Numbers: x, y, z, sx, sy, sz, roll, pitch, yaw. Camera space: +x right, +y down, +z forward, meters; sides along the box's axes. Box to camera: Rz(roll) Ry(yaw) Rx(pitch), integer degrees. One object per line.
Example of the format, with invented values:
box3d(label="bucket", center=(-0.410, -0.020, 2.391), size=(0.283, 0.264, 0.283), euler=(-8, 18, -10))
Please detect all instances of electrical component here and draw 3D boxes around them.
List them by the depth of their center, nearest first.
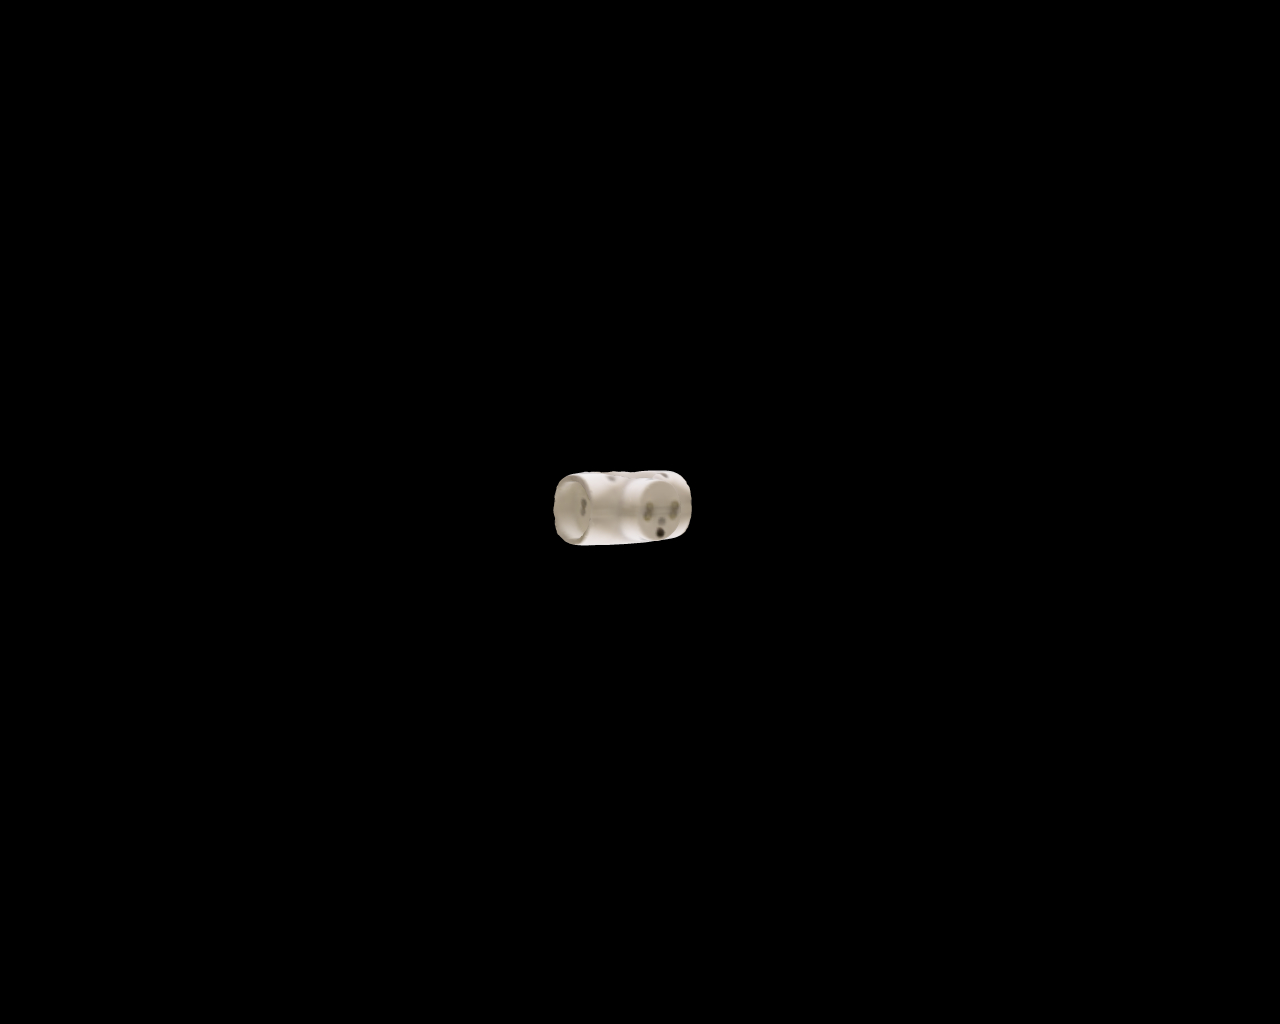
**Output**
box3d(label="electrical component", center=(0.001, -0.003, 0.650), size=(0.077, 0.044, 0.079), euler=(-3, 5, -37))
